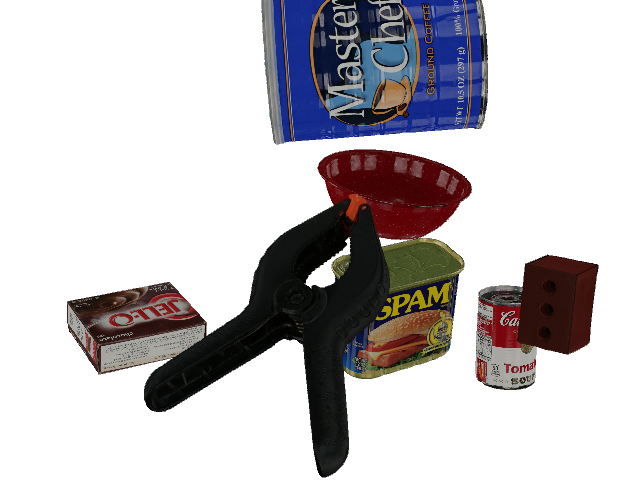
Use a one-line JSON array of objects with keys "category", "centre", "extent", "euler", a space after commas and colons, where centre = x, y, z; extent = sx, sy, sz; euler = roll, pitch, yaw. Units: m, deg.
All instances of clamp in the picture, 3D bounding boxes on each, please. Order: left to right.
[{"category": "clamp", "centre": [-0.004, 0.049, 0.591], "extent": [0.120, 0.171, 0.039], "euler": [27, -25, 23]}]

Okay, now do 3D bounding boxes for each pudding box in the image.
[{"category": "pudding box", "centre": [-0.179, 0.083, 1.038], "extent": [0.113, 0.039, 0.090], "euler": [-13, 29, -28]}]

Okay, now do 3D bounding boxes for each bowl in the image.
[{"category": "bowl", "centre": [0.074, -0.043, 1.117], "extent": [0.162, 0.055, 0.162], "euler": [6, 23, -3]}]

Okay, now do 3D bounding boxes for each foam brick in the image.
[{"category": "foam brick", "centre": [0.217, 0.058, 0.975], "extent": [0.053, 0.078, 0.051], "euler": [12, 17, 34]}]

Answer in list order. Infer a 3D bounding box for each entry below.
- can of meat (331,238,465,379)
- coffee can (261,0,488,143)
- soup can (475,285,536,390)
[{"category": "can of meat", "centre": [0.059, 0.054, 0.840], "extent": [0.102, 0.084, 0.057], "euler": [-13, 33, -25]}, {"category": "coffee can", "centre": [0.034, -0.121, 0.717], "extent": [0.140, 0.103, 0.103], "euler": [-4, 0, 0]}, {"category": "soup can", "centre": [0.209, 0.109, 1.199], "extent": [0.068, 0.102, 0.068], "euler": [0, 14, 0]}]
